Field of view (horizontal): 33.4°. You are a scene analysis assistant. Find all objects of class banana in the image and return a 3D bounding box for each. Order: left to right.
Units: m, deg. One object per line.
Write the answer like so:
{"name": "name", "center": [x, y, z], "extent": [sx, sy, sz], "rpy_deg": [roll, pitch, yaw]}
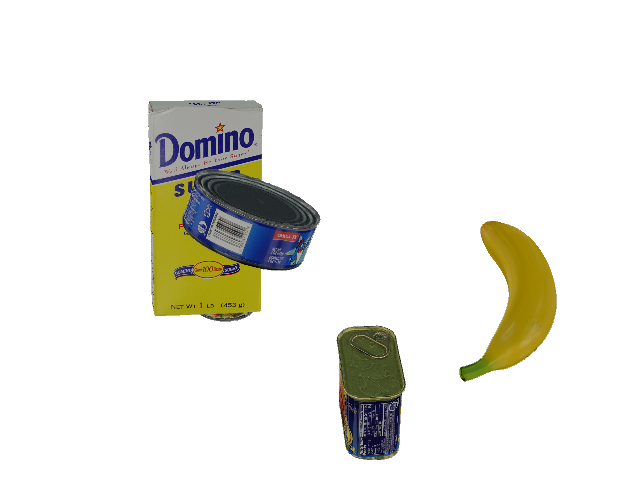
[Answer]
{"name": "banana", "center": [0.156, 0.040, 0.863], "extent": [0.070, 0.037, 0.197], "rpy_deg": [4, 35, 13]}

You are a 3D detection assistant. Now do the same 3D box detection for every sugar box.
{"name": "sugar box", "center": [-0.096, -0.027, 0.892], "extent": [0.093, 0.176, 0.048], "rpy_deg": [-2, 16, -12]}

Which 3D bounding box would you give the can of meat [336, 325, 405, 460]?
{"name": "can of meat", "center": [0.046, 0.145, 1.016], "extent": [0.057, 0.084, 0.102], "rpy_deg": [-3, 35, -3]}

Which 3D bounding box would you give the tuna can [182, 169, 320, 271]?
{"name": "tuna can", "center": [-0.046, -0.014, 0.696], "extent": [0.086, 0.034, 0.086], "rpy_deg": [19, 17, -6]}

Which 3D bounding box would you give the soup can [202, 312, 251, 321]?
{"name": "soup can", "center": [-0.105, 0.028, 1.174], "extent": [0.068, 0.102, 0.068], "rpy_deg": [1, 26, -1]}
